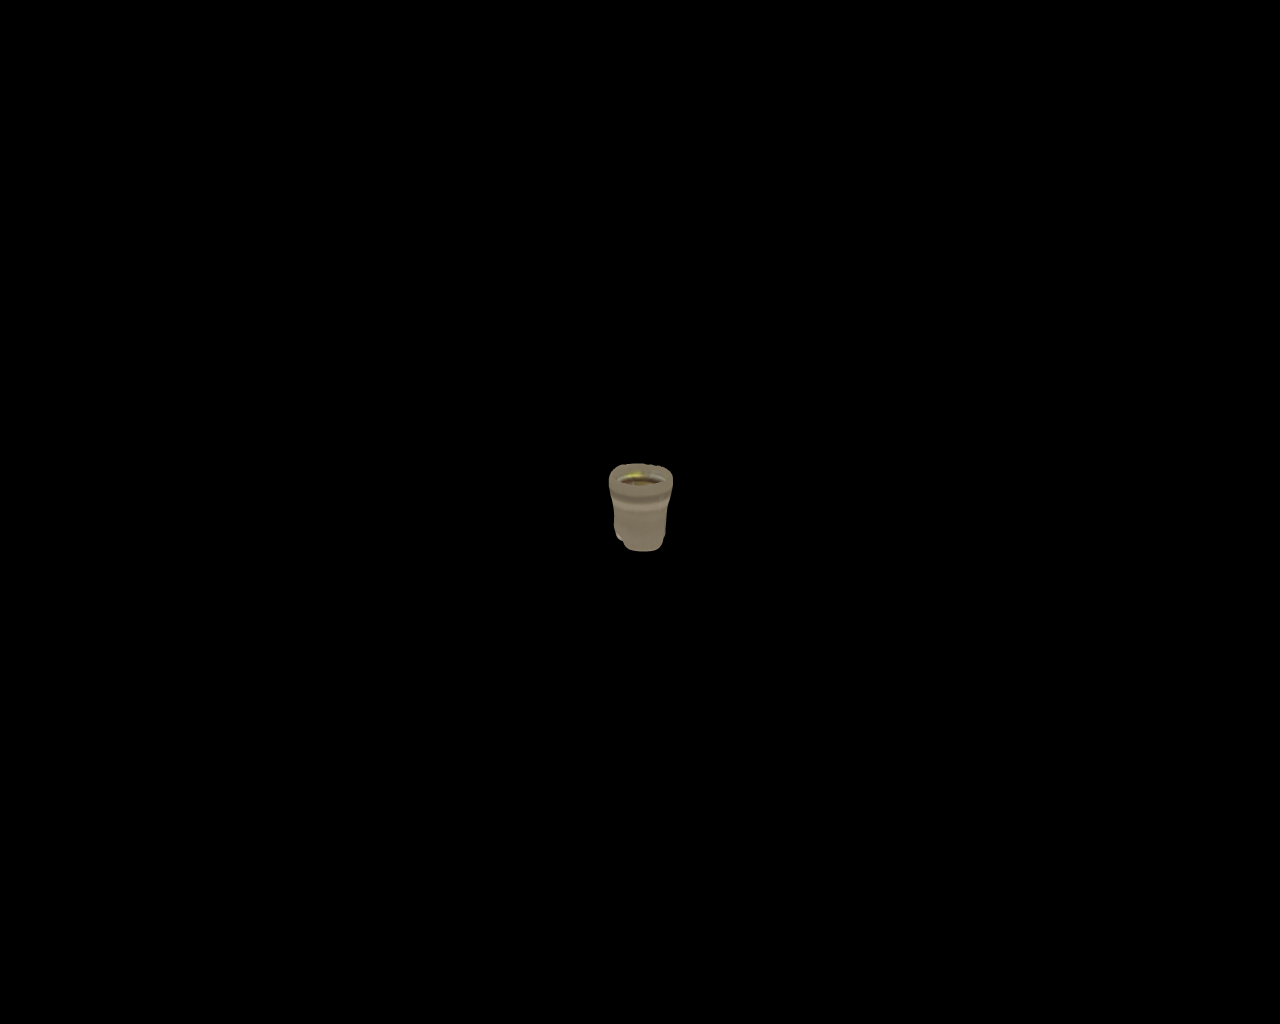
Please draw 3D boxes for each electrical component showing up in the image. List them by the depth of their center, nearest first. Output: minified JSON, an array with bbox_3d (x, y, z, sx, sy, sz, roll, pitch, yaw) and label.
[{"bbox_3d":[0.001,-0.003,0.650,0.040,0.046,0.040,0,22,0],"label":"electrical component"}]
